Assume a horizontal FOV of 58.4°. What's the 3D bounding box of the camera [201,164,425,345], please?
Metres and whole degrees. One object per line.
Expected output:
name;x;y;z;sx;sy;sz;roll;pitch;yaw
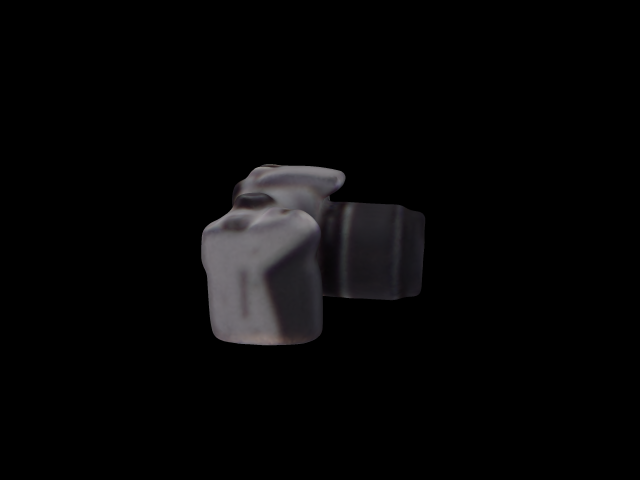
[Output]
camera;0.004;0.001;0.400;0.136;0.101;0.143;3;15;10
